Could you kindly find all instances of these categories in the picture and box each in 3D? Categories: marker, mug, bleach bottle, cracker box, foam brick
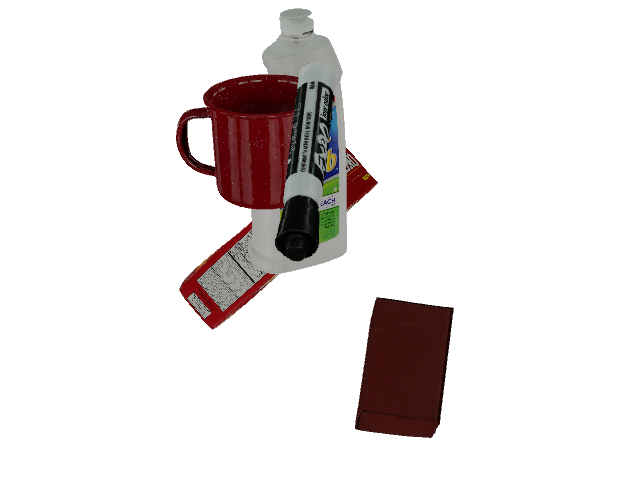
[{"bbox_3d":[-0.006,-0.038,0.491,0.020,0.121,0.020,3,-43,3],"label":"marker"},{"bbox_3d":[-0.055,-0.076,0.832,0.117,0.081,0.093,0,28,2],"label":"mug"},{"bbox_3d":[-0.026,-0.096,1.033,0.102,0.251,0.068,-14,30,-21],"label":"bleach bottle"},{"bbox_3d":[-0.051,-0.007,1.256,0.214,0.072,0.164,-42,0,29],"label":"cracker box"},{"bbox_3d":[0.054,0.083,0.689,0.051,0.078,0.053,9,-21,2],"label":"foam brick"}]
